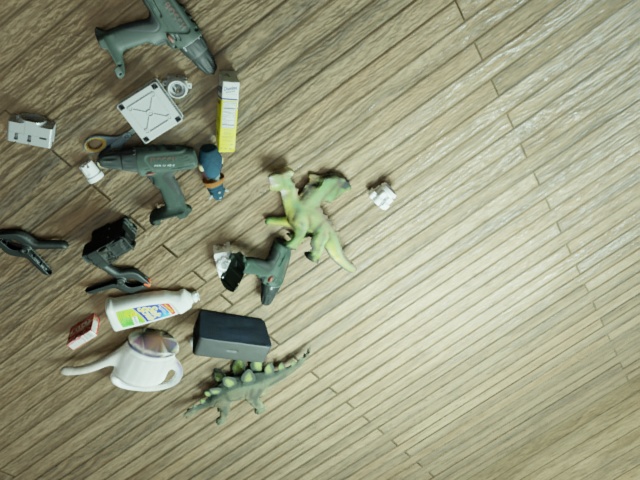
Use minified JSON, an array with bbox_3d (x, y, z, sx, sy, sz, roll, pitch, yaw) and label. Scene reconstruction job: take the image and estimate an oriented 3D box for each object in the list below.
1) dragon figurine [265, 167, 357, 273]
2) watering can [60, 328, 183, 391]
[{"bbox_3d":[0.004,-0.073,1.457,0.407,0.241,0.124,27,13,-31],"label":"dragon figurine"},{"bbox_3d":[-0.574,0.365,1.553,0.346,0.221,0.106,18,24,-27],"label":"watering can"}]
